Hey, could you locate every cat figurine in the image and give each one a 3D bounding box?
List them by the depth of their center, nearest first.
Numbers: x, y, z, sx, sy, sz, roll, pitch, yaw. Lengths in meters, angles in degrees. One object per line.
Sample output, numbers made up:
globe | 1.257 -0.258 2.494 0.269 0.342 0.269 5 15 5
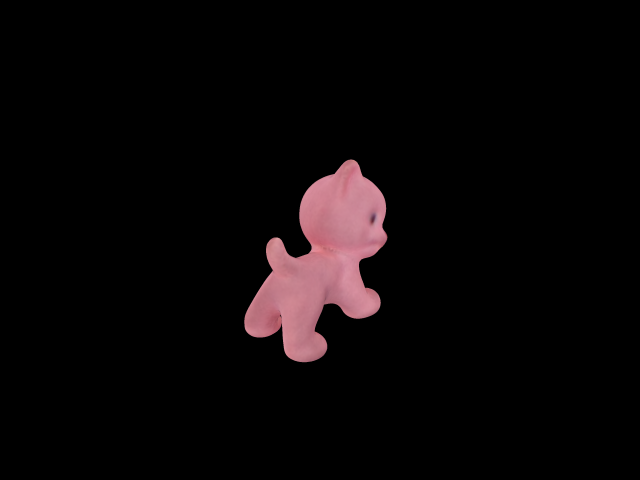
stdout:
cat figurine | 0.004 0.001 0.400 0.067 0.118 0.128 18 32 32
